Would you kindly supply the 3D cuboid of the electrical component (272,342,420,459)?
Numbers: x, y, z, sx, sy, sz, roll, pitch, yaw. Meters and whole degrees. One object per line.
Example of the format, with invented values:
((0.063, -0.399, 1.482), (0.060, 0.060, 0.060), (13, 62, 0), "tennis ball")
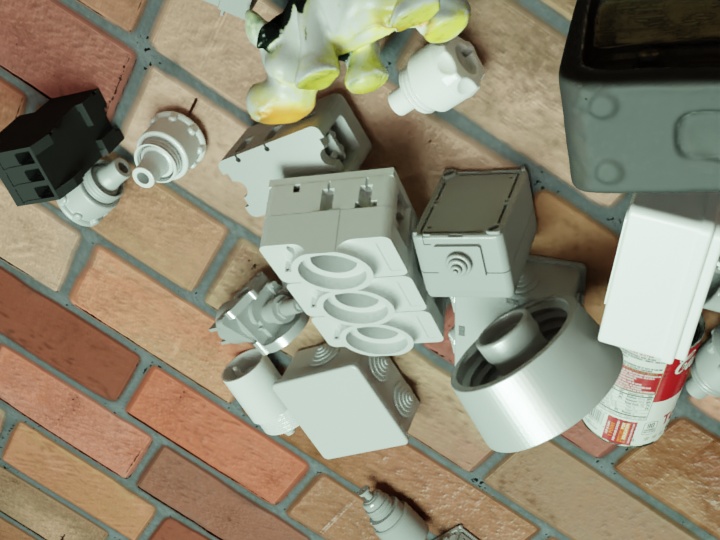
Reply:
((-0.009, 0.104, 0.895), (0.100, 0.048, 0.099), (-17, 118, 33), "electrical component")

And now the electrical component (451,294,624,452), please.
((0.109, 0.060, 0.703), (0.108, 0.108, 0.060), (-28, 106, 38), "electrical component")

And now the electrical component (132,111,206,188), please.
((-0.146, -0.084, 0.796), (0.048, 0.062, 0.048), (12, 131, 14), "electrical component")

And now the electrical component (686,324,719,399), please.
((0.254, 0.069, 0.755), (0.048, 0.048, 0.062), (31, 139, -2), "electrical component")

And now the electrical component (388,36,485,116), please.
((0.046, -0.121, 0.694), (0.062, 0.043, 0.043), (-28, 112, 38), "electrical component")

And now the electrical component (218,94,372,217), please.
((-0.044, -0.082, 0.756), (0.089, 0.055, 0.050), (-16, 119, 33), "electrical component")

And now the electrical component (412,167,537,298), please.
((0.078, -0.019, 0.725), (0.062, 0.096, 0.061), (0, 127, 24), "electrical component")

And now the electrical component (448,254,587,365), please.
((0.115, 0.037, 0.786), (0.100, 0.048, 0.099), (10, 130, 17), "electrical component")

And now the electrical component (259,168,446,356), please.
((0.000, 0.000, 0.754), (0.089, 0.061, 0.150), (-4, 149, 18), "electrical component")

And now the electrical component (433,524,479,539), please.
((0.091, 0.285, 0.988), (0.096, 0.061, 0.061), (39, 132, -9), "electrical component")

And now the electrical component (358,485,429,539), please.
((0.028, 0.226, 0.983), (0.040, 0.040, 0.078), (-29, 111, 38), "electrical component")

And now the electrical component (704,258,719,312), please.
((0.260, 0.017, 0.709), (0.055, 0.045, 0.045), (27, 133, 2), "electrical component")

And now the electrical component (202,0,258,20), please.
((-0.089, -0.197, 0.692), (0.055, 0.048, 0.066), (22, 133, -4), "electrical component")

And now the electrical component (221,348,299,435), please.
((-0.081, 0.112, 0.937), (0.043, 0.043, 0.081), (-16, 119, 33), "electrical component")

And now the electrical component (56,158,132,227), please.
((-0.207, -0.067, 0.850), (0.062, 0.048, 0.048), (-29, 111, 31), "electrical component")

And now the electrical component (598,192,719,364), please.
((0.193, -0.018, 0.668), (0.056, 0.108, 0.108), (16, 131, 15), "electrical component")
